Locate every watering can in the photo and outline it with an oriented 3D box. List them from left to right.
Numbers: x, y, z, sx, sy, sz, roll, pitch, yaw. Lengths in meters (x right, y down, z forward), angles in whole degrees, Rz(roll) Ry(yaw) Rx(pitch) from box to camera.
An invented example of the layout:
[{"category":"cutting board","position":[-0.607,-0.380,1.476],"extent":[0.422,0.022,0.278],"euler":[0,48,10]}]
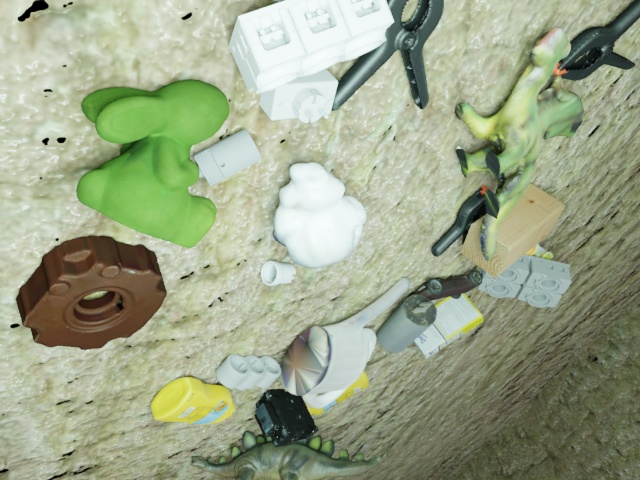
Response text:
[{"category":"watering can","position":[0.048,0.216,1.082],"extent":[0.223,0.105,0.344],"euler":[14,109,-48]}]

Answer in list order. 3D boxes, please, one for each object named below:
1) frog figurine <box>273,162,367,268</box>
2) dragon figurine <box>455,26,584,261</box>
[{"category":"frog figurine","position":[0.002,-0.037,0.737],"extent":[0.137,0.125,0.156],"euler":[-1,147,-12]},{"category":"dragon figurine","position":[0.354,-0.155,0.861],"extent":[0.244,0.124,0.401],"euler":[-29,135,-10]}]
